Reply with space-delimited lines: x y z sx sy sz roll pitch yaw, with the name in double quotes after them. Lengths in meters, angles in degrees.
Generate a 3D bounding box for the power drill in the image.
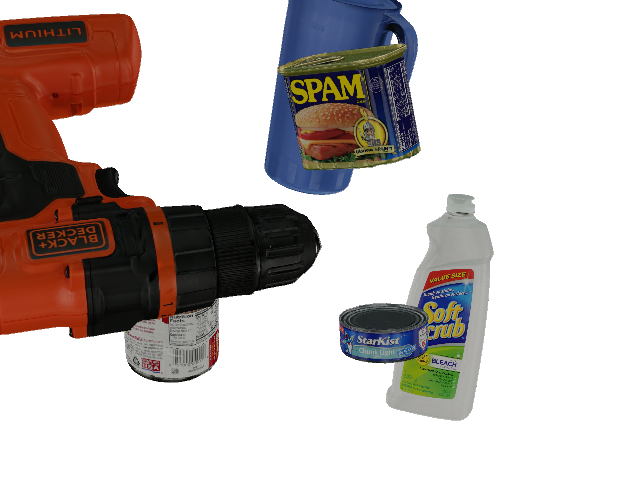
-0.109 -0.037 0.530 0.184 0.188 0.057 -7 -43 -18 "power drill"

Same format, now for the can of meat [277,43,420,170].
0.024 -0.103 0.831 0.102 0.084 0.057 1 21 37 "can of meat"

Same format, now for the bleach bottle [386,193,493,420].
0.137 0.072 1.204 0.103 0.251 0.068 9 14 18 "bleach bottle"

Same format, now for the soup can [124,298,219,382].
-0.103 0.039 0.739 0.068 0.102 0.068 2 30 -2 "soup can"

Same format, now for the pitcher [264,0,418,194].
0.015 -0.178 1.267 0.145 0.243 0.149 7 23 -13 "pitcher"

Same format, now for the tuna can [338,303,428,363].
0.061 0.088 1.021 0.086 0.034 0.086 -2 13 0 "tuna can"
